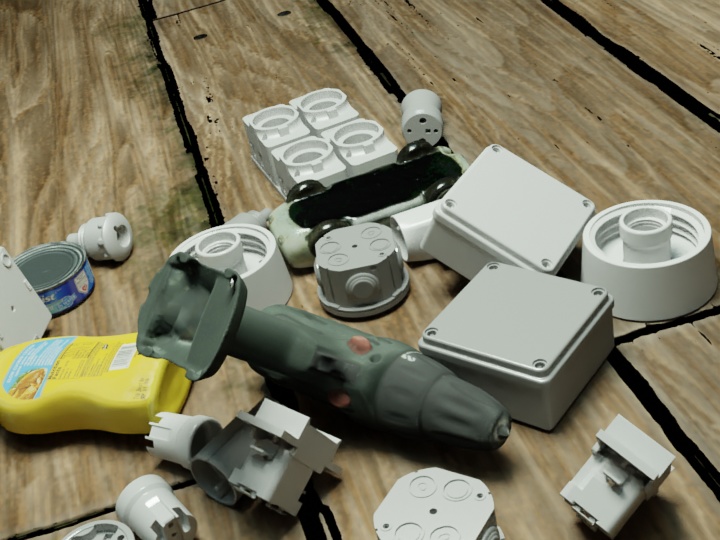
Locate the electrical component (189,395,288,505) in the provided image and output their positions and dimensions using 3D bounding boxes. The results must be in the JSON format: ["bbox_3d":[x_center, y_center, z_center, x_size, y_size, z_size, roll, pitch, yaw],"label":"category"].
[{"bbox_3d":[-0.079,0.125,0.769,0.043,0.043,0.081,15,42,35],"label":"electrical component"}]

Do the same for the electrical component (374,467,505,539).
[{"bbox_3d":[0.049,0.165,0.661,0.080,0.051,0.080,-9,34,6],"label":"electrical component"}]

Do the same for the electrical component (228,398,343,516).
[{"bbox_3d":[-0.053,0.129,0.729,0.042,0.081,0.063,16,72,37],"label":"electrical component"}]

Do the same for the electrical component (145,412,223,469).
[{"bbox_3d":[-0.129,0.125,0.791,0.046,0.040,0.040,6,37,34],"label":"electrical component"}]

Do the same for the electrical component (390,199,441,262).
[{"bbox_3d":[0.076,-0.031,0.947,0.077,0.044,0.079,-19,34,-10],"label":"electrical component"}]

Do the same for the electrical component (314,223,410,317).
[{"bbox_3d":[0.000,0.000,0.921,0.080,0.051,0.080,-9,34,6],"label":"electrical component"}]

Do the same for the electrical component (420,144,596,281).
[{"bbox_3d":[0.124,-0.036,0.892,0.109,0.056,0.108,33,48,10],"label":"electrical component"}]

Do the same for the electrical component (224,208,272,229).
[{"bbox_3d":[-0.106,-0.040,1.030,0.035,0.035,0.061,13,39,33],"label":"electrical component"}]

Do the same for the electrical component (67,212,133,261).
[{"bbox_3d":[-0.258,-0.030,1.058,0.062,0.048,0.048,-6,33,23],"label":"electrical component"}]

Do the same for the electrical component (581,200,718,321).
[{"bbox_3d":[0.229,-0.016,0.859,0.108,0.060,0.108,-9,33,6],"label":"electrical component"}]

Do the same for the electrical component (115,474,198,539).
[{"bbox_3d":[-0.137,0.168,0.731,0.040,0.040,0.046,-32,45,-27],"label":"electrical component"}]

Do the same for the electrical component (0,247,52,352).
[{"bbox_3d":[-0.317,0.040,0.925,0.048,0.099,0.099,-17,32,16],"label":"electrical component"}]

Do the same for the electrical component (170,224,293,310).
[{"bbox_3d":[-0.119,0.000,0.950,0.108,0.060,0.108,-9,34,6],"label":"electrical component"}]

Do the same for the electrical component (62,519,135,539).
[{"bbox_3d":[-0.164,0.196,0.688,0.055,0.047,0.055,-9,34,6],"label":"electrical component"}]

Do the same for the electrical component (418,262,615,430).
[{"bbox_3d":[0.118,0.053,0.799,0.109,0.056,0.109,15,42,35],"label":"electrical component"}]

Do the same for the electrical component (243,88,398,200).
[{"bbox_3d":[-0.041,-0.123,1.107,0.105,0.060,0.186,-22,35,-14],"label":"electrical component"}]

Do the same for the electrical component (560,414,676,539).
[{"bbox_3d":[0.157,0.129,0.660,0.042,0.081,0.063,37,84,24],"label":"electrical component"}]

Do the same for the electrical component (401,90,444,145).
[{"bbox_3d":[0.066,-0.160,1.140,0.045,0.045,0.055,-8,34,7],"label":"electrical component"}]
